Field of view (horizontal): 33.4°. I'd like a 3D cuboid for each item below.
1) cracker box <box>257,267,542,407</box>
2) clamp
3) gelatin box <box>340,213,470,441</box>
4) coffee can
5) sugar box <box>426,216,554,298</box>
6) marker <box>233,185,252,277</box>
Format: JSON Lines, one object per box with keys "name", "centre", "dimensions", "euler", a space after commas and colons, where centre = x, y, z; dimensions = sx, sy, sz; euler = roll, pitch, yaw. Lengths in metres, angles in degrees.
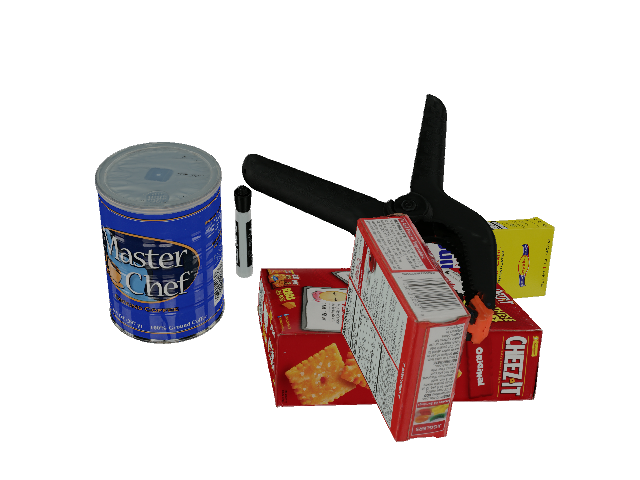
{"name": "cracker box", "centre": [0.059, 0.079, 0.913], "dimensions": [0.213, 0.072, 0.164], "euler": [0, 17, -8]}
{"name": "clamp", "centre": [0.048, -0.013, 0.734], "dimensions": [0.164, 0.210, 0.036], "euler": [-16, -38, -13]}
{"name": "gelatin box", "centre": [0.039, 0.040, 0.518], "dimensions": [0.030, 0.073, 0.089], "euler": [-4, 34, -16]}
{"name": "coffee can", "centre": [-0.134, 0.002, 0.908], "dimensions": [0.103, 0.140, 0.103], "euler": [1, 35, -1]}
{"name": "sugar box", "centre": [0.190, 0.025, 1.275], "dimensions": [0.176, 0.093, 0.048], "euler": [-5, 20, -24]}
{"name": "marker", "centre": [-0.084, -0.010, 1.162], "dimensions": [0.020, 0.121, 0.020], "euler": [1, 40, -1]}
